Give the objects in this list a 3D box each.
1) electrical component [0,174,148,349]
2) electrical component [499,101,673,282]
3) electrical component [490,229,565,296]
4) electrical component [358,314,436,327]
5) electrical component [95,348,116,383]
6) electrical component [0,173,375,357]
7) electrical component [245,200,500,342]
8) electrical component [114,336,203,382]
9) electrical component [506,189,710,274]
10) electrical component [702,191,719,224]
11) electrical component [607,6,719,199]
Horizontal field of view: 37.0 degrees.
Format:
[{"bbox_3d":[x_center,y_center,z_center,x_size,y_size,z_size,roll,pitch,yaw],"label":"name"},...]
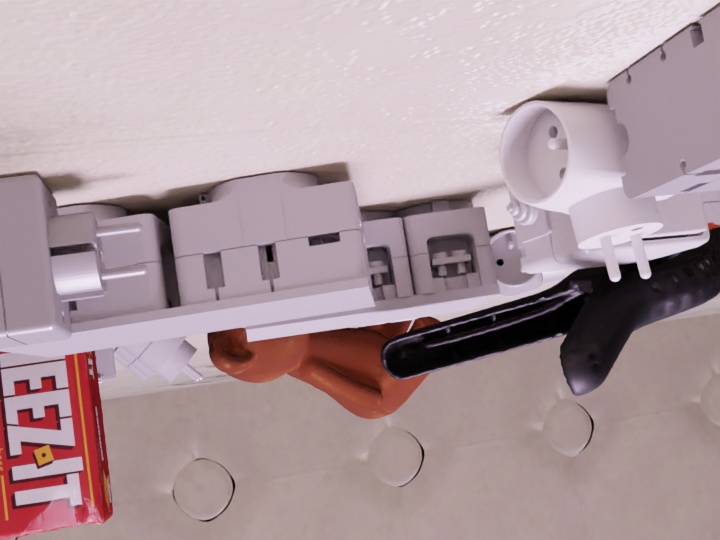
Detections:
[{"bbox_3d":[-0.131,-0.005,0.460,0.077,0.065,0.047,-8,173,-8],"label":"electrical component"},{"bbox_3d":[0.107,-0.033,0.465,0.077,0.079,0.044,-4,166,-34],"label":"electrical component"},{"bbox_3d":[0.135,-0.008,0.831,0.079,0.044,0.077,-9,173,5],"label":"electrical component"},{"bbox_3d":[0.020,0.009,0.784,0.066,0.055,0.048,-7,172,-15],"label":"electrical component"},{"bbox_3d":[-0.217,0.058,0.853,0.042,0.063,0.081,-6,172,-14],"label":"electrical component"},{"bbox_3d":[-0.090,-0.001,0.557,0.186,0.060,0.105,-9,173,1],"label":"electrical component"},{"bbox_3d":[0.000,0.000,0.665,0.150,0.061,0.089,-8,173,-7],"label":"electrical component"},{"bbox_3d":[-0.165,0.071,0.920,0.052,0.074,0.138,-53,-172,-19],"label":"electrical component"},{"bbox_3d":[0.119,-0.035,0.533,0.096,0.061,0.061,-5,172,-26],"label":"electrical component"},{"bbox_3d":[0.215,-0.035,0.710,0.055,0.047,0.055,-9,173,-1],"label":"electrical component"},{"bbox_3d":[0.142,-0.062,0.403,0.056,0.050,0.089,-6,172,-15],"label":"electrical component"}]
